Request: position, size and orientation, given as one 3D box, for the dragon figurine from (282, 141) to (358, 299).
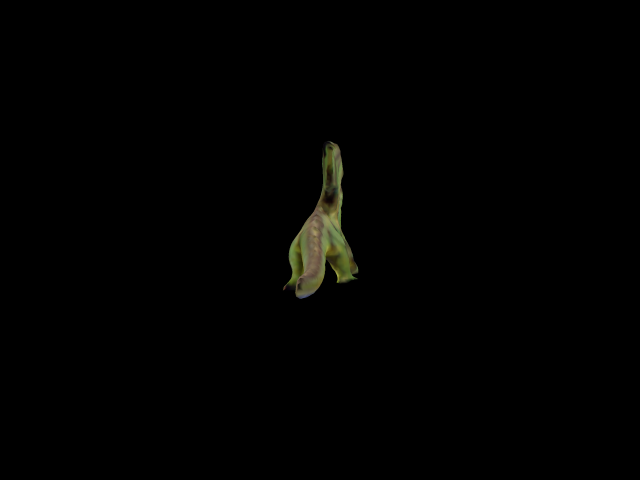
[{"bbox_3d":[0.003,-0.043,0.850,0.122,0.243,0.410,0,0,4],"label":"dragon figurine"}]
